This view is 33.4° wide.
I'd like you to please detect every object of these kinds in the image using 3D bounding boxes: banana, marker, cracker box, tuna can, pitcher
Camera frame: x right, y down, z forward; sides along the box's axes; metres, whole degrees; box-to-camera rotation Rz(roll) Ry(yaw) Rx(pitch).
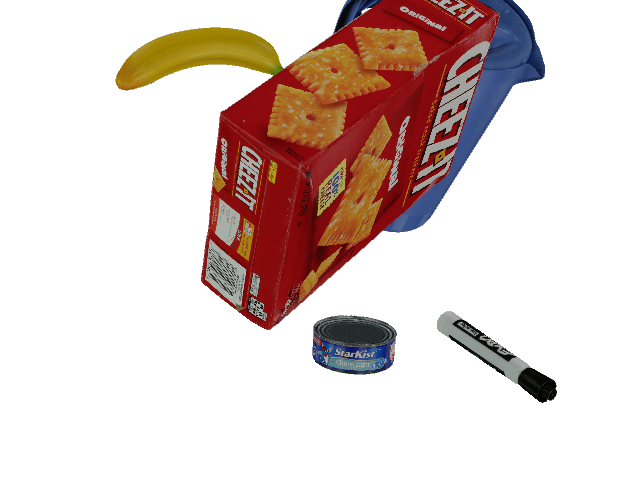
[{"bbox_3d":[-0.120,-0.186,1.082,0.197,0.070,0.037,-8,-39,-29],"label":"banana"},{"bbox_3d":[0.133,0.087,0.807,0.020,0.020,0.121,0,23,-36],"label":"marker"},{"bbox_3d":[0.020,-0.060,0.713,0.072,0.164,0.213,37,53,19],"label":"cracker box"},{"bbox_3d":[0.034,0.107,1.096,0.086,0.034,0.086,3,15,-1],"label":"tuna can"},{"bbox_3d":[0.087,-0.126,1.013,0.144,0.149,0.243,-12,-34,-29],"label":"pitcher"}]
